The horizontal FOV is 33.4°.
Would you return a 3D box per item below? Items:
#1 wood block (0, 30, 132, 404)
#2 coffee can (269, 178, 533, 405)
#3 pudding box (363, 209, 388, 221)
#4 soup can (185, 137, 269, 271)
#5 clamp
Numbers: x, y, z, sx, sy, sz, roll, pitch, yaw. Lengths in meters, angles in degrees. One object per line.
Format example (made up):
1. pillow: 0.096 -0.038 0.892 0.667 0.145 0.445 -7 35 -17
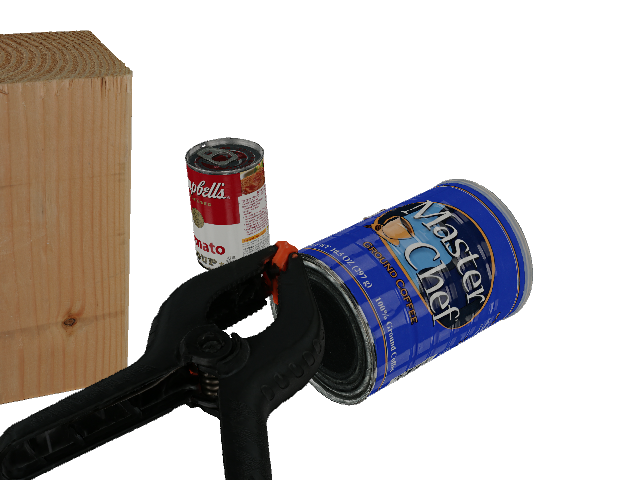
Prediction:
1. wood block: -0.172 -0.015 0.654 0.090 0.206 0.090 -8 30 -27
2. coffee can: 0.053 0.031 0.692 0.140 0.103 0.103 -25 13 -31
3. pudding box: 0.099 0.021 1.102 0.114 0.090 0.039 12 29 41
4. soup can: -0.080 -0.030 0.938 0.068 0.102 0.068 -2 30 1
5. clamp: -0.040 0.064 0.458 0.120 0.039 0.171 26 48 20
